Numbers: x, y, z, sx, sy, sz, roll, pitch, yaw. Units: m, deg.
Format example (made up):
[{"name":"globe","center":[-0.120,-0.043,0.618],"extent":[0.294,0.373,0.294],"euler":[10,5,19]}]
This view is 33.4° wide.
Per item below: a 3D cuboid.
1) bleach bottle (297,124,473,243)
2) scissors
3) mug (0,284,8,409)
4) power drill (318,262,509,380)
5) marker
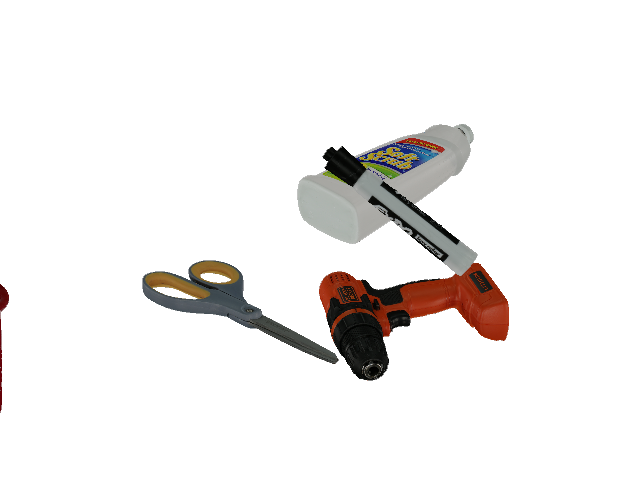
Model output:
[{"name":"bleach bottle","center":[0.094,-0.086,1.309],"extent":[0.103,0.068,0.250],"euler":[28,45,35]},{"name":"scissors","center":[-0.056,0.055,0.902],"extent":[0.202,0.016,0.096],"euler":[15,26,23]},{"name":"mug","center":[-0.243,0.075,0.635],"extent":[0.093,0.081,0.117],"euler":[19,24,36]},{"name":"power drill","center":[0.101,0.081,1.137],"extent":[0.187,0.057,0.184],"euler":[-5,28,-10]},{"name":"marker","center":[0.051,-0.021,0.705],"extent":[0.121,0.020,0.020],"euler":[39,1,1]}]
